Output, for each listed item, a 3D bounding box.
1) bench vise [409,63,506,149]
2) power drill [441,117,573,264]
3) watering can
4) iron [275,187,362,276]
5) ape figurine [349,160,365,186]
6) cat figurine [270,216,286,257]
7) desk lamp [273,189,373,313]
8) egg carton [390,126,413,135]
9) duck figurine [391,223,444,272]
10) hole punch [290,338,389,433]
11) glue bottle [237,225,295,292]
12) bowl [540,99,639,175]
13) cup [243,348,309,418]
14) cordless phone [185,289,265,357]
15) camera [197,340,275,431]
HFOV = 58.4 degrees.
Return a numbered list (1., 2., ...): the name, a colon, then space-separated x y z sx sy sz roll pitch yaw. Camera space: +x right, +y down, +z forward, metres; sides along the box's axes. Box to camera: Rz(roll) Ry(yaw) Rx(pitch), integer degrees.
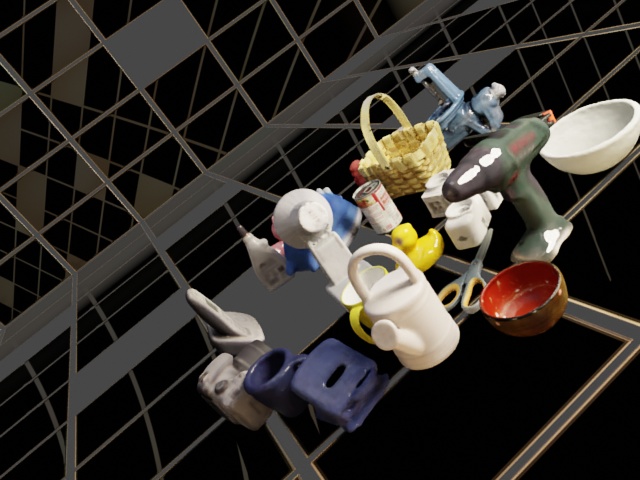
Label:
1. bench vise: 0.314 -0.333 1.328 0.207 0.220 0.121 -26 24 22
2. power drill: 0.288 -0.067 0.851 0.075 0.209 0.230 -2 39 53
3. watering can: 0.112 0.089 0.811 0.101 0.194 0.172 -32 23 8
4. iron: -0.001 -0.040 1.298 0.118 0.142 0.259 -12 32 44
5. ape figurine: 0.108 -0.162 1.450 0.076 0.092 0.078 -27 24 19
6. cat figurine: -0.095 -0.005 1.394 0.128 0.118 0.067 -44 24 -20
7. desk lamp: 0.010 0.004 1.099 0.118 0.214 0.202 -39 23 -7
8. egg carton: 0.217 -0.241 1.482 0.107 0.069 0.150 -34 22 3
9. duck figurine: 0.167 0.007 1.037 0.104 0.086 0.077 -37 22 -3
10. hole punch: 0.029 0.206 0.833 0.109 0.091 0.100 -48 25 -27
11. glue bottle: -0.133 0.033 1.298 0.078 0.173 0.037 -34 23 5
12. bowl: 0.462 -0.161 0.966 0.167 0.075 0.167 -30 23 14
13. cup: -0.047 0.226 0.896 0.117 0.095 0.091 -27 24 21
14. cordless phone: -0.200 0.151 1.145 0.094 0.185 0.147 -39 23 -7
15. camera: -0.132 0.236 0.990 0.137 0.101 0.142 -48 25 -27
